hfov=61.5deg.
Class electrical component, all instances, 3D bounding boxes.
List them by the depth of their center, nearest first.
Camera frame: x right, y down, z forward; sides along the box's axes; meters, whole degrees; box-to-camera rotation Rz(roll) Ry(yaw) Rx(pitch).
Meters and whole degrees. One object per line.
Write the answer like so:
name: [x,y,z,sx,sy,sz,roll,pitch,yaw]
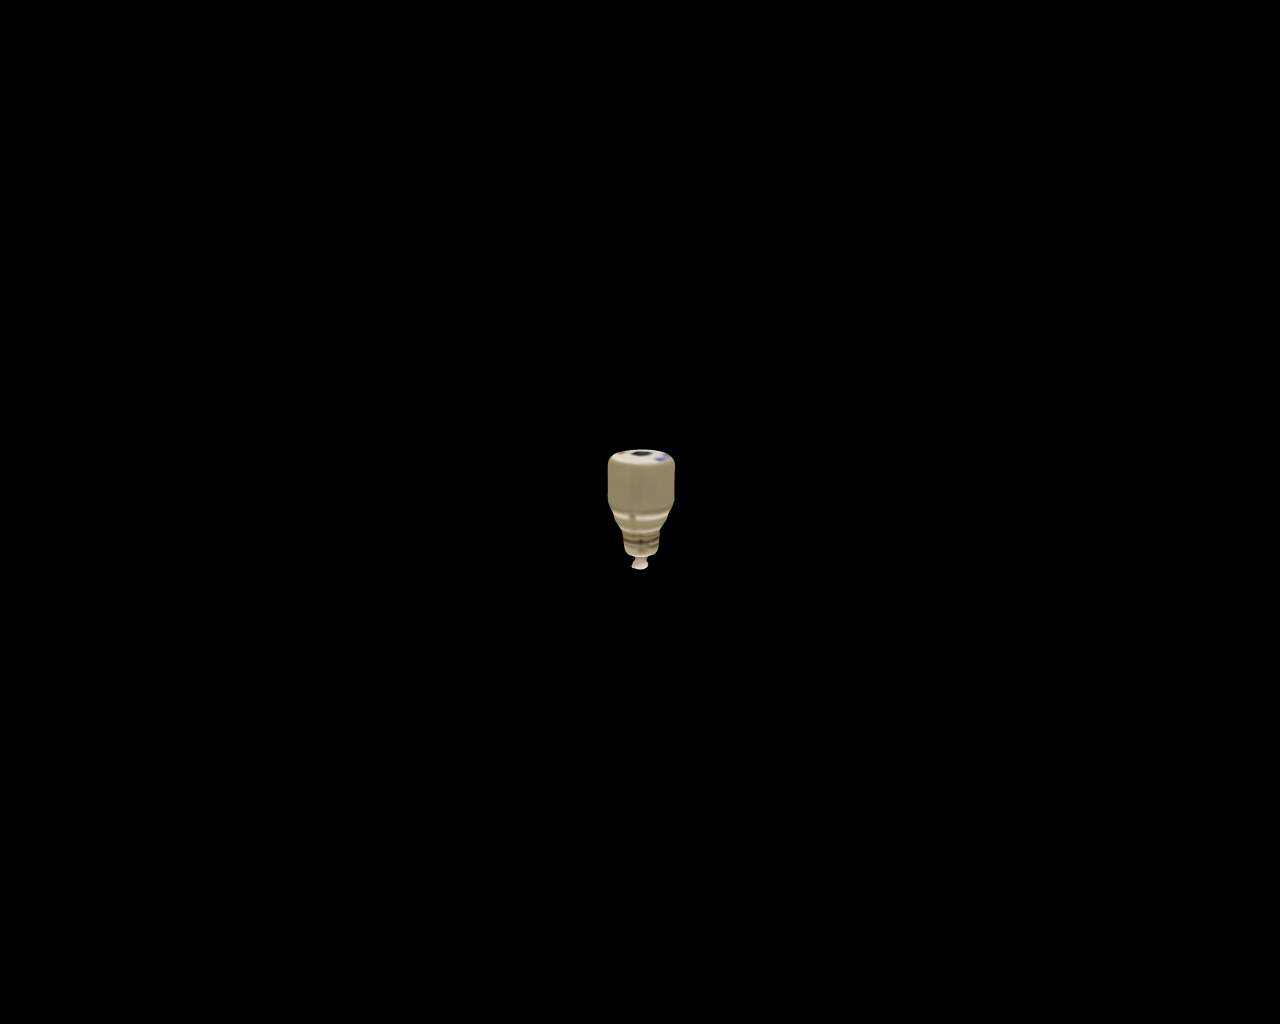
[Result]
electrical component: [0.001,-0.003,0.650,0.040,0.078,0.040,0,16,0]
